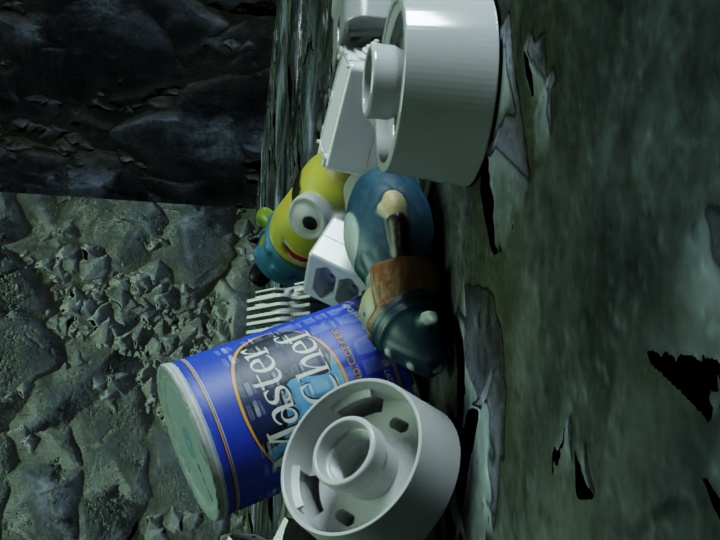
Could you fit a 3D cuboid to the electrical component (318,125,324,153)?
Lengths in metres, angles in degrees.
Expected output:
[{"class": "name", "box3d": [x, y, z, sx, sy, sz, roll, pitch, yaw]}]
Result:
[{"class": "electrical component", "box3d": [-0.016, -0.106, 1.001, 0.083, 0.047, 0.075, 104, 167, -53]}]

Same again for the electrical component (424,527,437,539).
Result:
[{"class": "electrical component", "box3d": [0.013, 0.160, 0.653, 0.095, 0.054, 0.059, -124, 38, -77]}]

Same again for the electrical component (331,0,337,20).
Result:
[{"class": "electrical component", "box3d": [0.006, -0.258, 0.900, 0.056, 0.050, 0.089, 150, 123, -81]}]

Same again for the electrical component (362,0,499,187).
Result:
[{"class": "electrical component", "box3d": [0.033, -0.102, 0.592, 0.108, 0.060, 0.108, -176, 90, -82]}]

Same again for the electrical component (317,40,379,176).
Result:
[{"class": "electrical component", "box3d": [0.010, -0.122, 0.797, 0.061, 0.061, 0.096, -104, 27, -64]}]

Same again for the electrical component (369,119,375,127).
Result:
[{"class": "electrical component", "box3d": [0.028, -0.107, 0.717, 0.046, 0.040, 0.040, -129, 43, -70]}]

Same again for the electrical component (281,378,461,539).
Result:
[{"class": "electrical component", "box3d": [0.007, 0.110, 0.589, 0.064, 0.099, 0.099, 43, -146, -43]}]

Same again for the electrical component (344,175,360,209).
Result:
[{"class": "electrical component", "box3d": [0.009, -0.045, 0.814, 0.078, 0.040, 0.040, -97, 13, -53]}]

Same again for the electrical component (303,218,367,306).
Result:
[{"class": "electrical component", "box3d": [0.008, -0.010, 0.752, 0.076, 0.066, 0.047, -58, -11, -35]}]

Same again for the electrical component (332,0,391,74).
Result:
[{"class": "electrical component", "box3d": [0.010, -0.194, 0.826, 0.095, 0.054, 0.059, 117, 155, -71]}]

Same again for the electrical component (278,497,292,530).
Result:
[{"class": "electrical component", "box3d": [-0.014, 0.166, 0.798, 0.063, 0.079, 0.121, -63, -12, -47]}]
